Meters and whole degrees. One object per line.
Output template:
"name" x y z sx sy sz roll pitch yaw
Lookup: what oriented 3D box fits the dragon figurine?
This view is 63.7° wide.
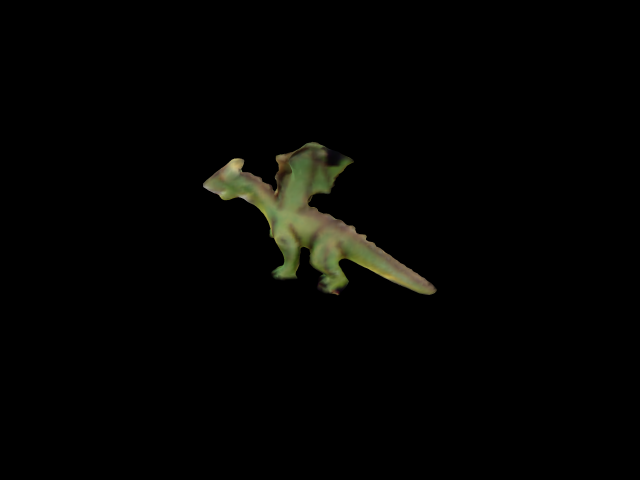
"dragon figurine" 0.003 -0.043 0.850 0.411 0.237 0.125 11 41 13
